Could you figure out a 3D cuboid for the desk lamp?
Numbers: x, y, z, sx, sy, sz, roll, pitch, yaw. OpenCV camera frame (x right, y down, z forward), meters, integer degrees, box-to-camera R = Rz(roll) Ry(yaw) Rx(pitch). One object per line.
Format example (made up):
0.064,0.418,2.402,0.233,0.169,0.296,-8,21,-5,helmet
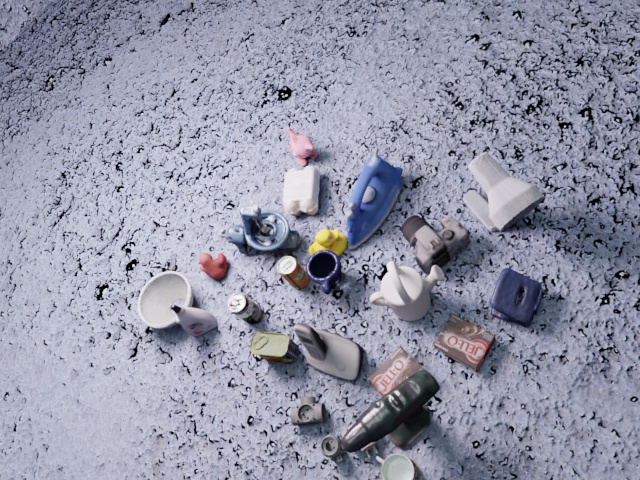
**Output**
0.418,-0.101,1.340,0.118,0.214,0.202,-36,58,1,desk lamp

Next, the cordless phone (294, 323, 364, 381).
0.018,0.251,1.329,0.147,0.185,0.094,12,70,25,cordless phone

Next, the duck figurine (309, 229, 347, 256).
0.014,0.005,1.511,0.104,0.086,0.077,-26,59,7,duck figurine

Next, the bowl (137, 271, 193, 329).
-0.416,0.175,1.591,0.167,0.075,0.167,-8,62,16,bowl

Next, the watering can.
0.199,0.107,1.329,0.173,0.194,0.100,-39,58,-2,watering can

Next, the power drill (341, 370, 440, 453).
0.159,0.374,1.202,0.230,0.209,0.075,-42,58,-3,power drill

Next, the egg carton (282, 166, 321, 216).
-0.050,-0.139,1.616,0.107,0.070,0.150,-6,63,17,egg carton

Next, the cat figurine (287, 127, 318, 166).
-0.058,-0.278,1.660,0.067,0.118,0.127,-34,58,2,cat figurine

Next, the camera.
0.274,-0.012,1.416,0.143,0.101,0.136,-38,58,-1,camera

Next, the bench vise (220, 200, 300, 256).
-0.180,-0.022,1.517,0.207,0.220,0.121,-18,60,11,bench vise

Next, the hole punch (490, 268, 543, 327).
0.443,0.128,1.290,0.100,0.091,0.109,17,72,26,hole punch

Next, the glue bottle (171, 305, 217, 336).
-0.340,0.202,1.491,0.078,0.173,0.037,-28,58,5,glue bottle

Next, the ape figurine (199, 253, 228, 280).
-0.303,0.065,1.594,0.077,0.092,0.076,-16,60,12,ape figurine

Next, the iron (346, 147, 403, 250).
0.119,-0.112,1.498,0.118,0.142,0.258,18,72,27,iron

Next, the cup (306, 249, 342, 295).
0.022,0.094,1.459,0.091,0.095,0.117,-15,61,13,cup
